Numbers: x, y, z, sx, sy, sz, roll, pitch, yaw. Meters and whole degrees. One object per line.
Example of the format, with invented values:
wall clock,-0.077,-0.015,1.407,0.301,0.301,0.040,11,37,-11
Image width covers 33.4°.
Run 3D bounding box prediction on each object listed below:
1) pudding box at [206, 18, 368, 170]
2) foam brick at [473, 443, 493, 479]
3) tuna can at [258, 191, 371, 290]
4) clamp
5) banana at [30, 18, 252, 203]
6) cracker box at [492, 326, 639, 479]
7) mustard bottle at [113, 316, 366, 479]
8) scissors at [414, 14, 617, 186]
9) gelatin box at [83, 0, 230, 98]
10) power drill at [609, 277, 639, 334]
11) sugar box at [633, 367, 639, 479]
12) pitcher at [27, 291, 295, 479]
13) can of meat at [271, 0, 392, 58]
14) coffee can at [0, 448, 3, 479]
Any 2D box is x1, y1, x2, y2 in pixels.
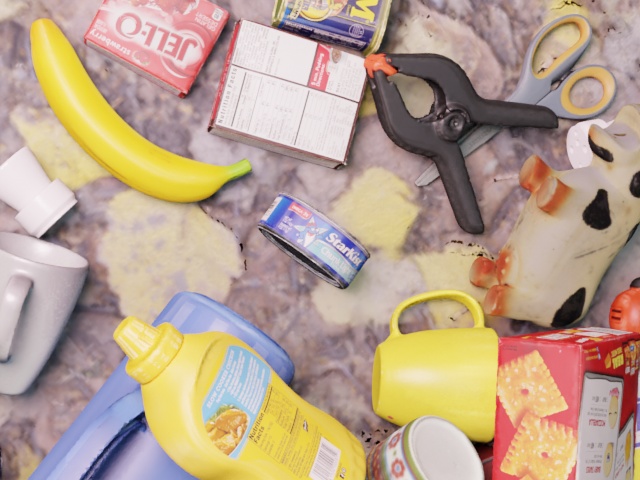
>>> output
pudding box,-0.024,-0.113,0.837,0.113,0.039,0.090,16,87,-10
foam brick,0.111,0.203,0.857,0.078,0.053,0.051,-19,93,-11
tuna can,-0.005,0.001,0.815,0.086,0.086,0.033,37,83,-10
clamp,0.111,-0.099,0.847,0.120,0.039,0.171,-49,115,-8
banana,-0.150,-0.085,0.812,0.197,0.037,0.069,36,66,-11
cracker box,0.188,0.177,0.818,0.072,0.163,0.214,4,91,31
mustard bottle,-0.055,0.115,0.683,0.191,0.058,0.096,44,40,-18
scissors,0.173,-0.098,0.892,0.096,0.016,0.201,38,84,-11
gelatin box,-0.125,-0.162,0.819,0.089,0.030,0.073,29,84,-11
power drill,0.345,0.009,0.907,0.184,0.057,0.187,8,88,-12
sugar box,0.294,0.196,0.901,0.093,0.048,0.176,-1,91,-12
pitcher,-0.126,0.157,0.754,0.145,0.149,0.242,40,75,-23
can of meat,0.014,-0.205,0.837,0.084,0.057,0.102,14,86,-9
coffee can,-0.273,0.169,0.726,0.102,0.140,0.103,0,89,-13
